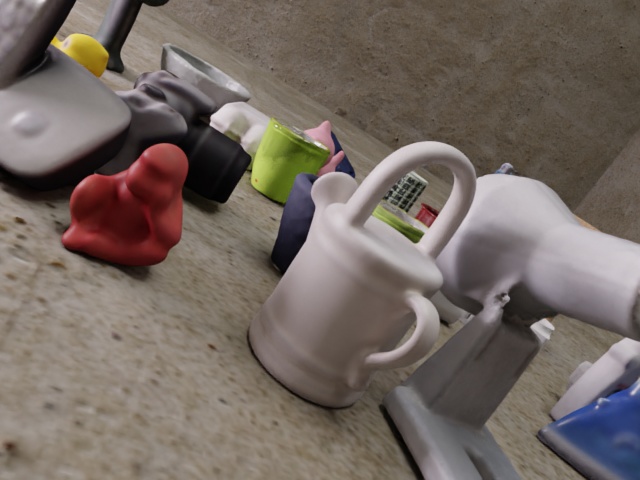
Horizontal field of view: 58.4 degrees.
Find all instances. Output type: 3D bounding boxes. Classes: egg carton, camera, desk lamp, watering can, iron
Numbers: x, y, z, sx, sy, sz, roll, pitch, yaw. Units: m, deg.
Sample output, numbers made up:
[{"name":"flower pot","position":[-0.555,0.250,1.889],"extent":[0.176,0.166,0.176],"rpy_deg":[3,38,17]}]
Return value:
[{"name":"egg carton","position":[-0.111,-0.161,0.884],"extent":[0.107,0.069,0.150],"rpy_deg":[32,15,-5]},{"name":"camera","position":[-0.138,-0.100,0.582],"extent":[0.137,0.100,0.143],"rpy_deg":[31,15,-10]},{"name":"desk lamp","position":[0.148,0.070,0.428],"extent":[0.118,0.213,0.202],"rpy_deg":[25,17,-29]},{"name":"watering can","position":[0.034,0.011,0.415],"extent":[0.172,0.194,0.101],"rpy_deg":[42,18,29]},{"name":"iron","position":[0.365,0.207,0.586],"extent":[0.259,0.141,0.118],"rpy_deg":[30,16,-13]}]

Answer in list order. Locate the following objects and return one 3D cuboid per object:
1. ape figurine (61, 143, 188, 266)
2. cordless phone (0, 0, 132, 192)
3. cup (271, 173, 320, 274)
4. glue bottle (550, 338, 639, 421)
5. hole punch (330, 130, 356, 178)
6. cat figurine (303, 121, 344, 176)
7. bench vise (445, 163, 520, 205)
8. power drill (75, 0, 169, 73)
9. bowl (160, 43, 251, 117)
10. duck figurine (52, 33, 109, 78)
[{"name":"ape figurine","position":[-0.126,-0.028,0.404],"extent":[0.077,0.092,0.076],"rpy_deg":[37,16,12]},{"name":"cordless phone","position":[-0.198,-0.142,0.431],"extent":[0.147,0.185,0.094],"rpy_deg":[37,16,11]},{"name":"cup","position":[0.005,0.002,0.572],"extent":[0.117,0.095,0.092],"rpy_deg":[36,15,8]},{"name":"glue bottle","position":[0.340,0.148,0.654],"extent":[0.078,0.173,0.037],"rpy_deg":[19,21,-43]},{"name":"hole punch","position":[0.022,-0.148,1.071],"extent":[0.101,0.091,0.109],"rpy_deg":[36,15,10]},{"name":"cat figurine","position":[-0.003,-0.132,0.921],"extent":[0.067,0.117,0.128],"rpy_deg":[42,17,28]},{"name":"bench vise","position":[0.321,-0.069,1.193],"extent":[0.121,0.219,0.207],"rpy_deg":[33,15,-3]},{"name":"power drill","position":[-0.308,-0.384,0.901],"extent":[0.076,0.208,0.228],"rpy_deg":[19,21,-42]},{"name":"bowl","position":[-0.207,-0.262,0.986],"extent":[0.168,0.074,0.167],"rpy_deg":[31,15,-9]},{"name":"duck figurine","position":[-0.248,-0.166,0.591],"extent":[0.104,0.086,0.077],"rpy_deg":[33,15,-3]}]
